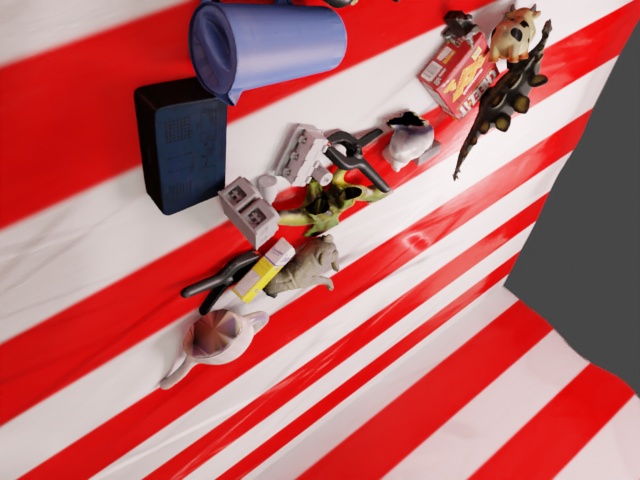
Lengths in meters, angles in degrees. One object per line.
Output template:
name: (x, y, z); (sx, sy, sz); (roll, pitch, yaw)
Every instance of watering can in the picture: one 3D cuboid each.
watering can: (-0.288, 0.281, 1.328); (0.349, 0.105, 0.221); (-33, 160, -7)

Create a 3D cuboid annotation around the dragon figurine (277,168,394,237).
dragon figurine: (0.004, -0.064, 1.273); (0.412, 0.124, 0.238); (-25, 155, -13)

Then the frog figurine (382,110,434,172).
frog figurine: (0.216, -0.230, 1.290); (0.140, 0.123, 0.155); (-59, 158, -48)
